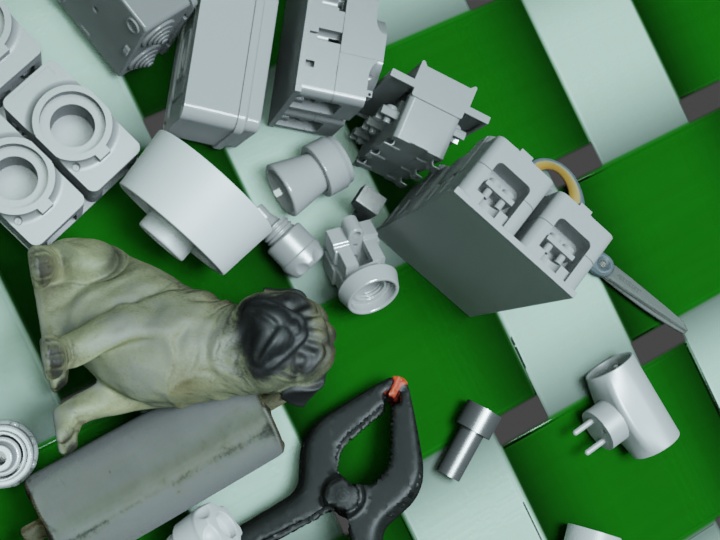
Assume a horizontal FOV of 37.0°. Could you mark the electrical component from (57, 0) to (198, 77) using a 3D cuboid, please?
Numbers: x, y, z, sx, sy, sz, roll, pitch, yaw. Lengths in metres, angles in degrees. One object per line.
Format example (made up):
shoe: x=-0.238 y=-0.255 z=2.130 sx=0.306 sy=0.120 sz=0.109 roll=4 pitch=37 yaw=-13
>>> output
electrical component: x=-0.174 y=-0.199 z=0.779 sx=0.048 sy=0.100 sz=0.099 roll=-41 pitch=95 yaw=-29

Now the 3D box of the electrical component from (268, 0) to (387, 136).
electrical component: x=-0.018 y=-0.205 z=0.817 sx=0.060 sy=0.105 sz=0.186 roll=10 pitch=81 yaw=-14

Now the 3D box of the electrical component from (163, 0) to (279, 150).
electrical component: x=-0.104 y=-0.153 z=0.800 sx=0.057 sy=0.078 sz=0.113 roll=11 pitch=81 yaw=-21

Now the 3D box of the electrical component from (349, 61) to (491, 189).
electrical component: x=0.037 y=-0.106 z=0.813 sx=0.079 sy=0.121 sz=0.063 roll=25 pitch=80 yaw=-11

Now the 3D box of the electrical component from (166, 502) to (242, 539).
electrical component: x=-0.117 y=0.196 z=0.758 sx=0.062 sy=0.043 sz=0.043 roll=-37 pitch=95 yaw=14

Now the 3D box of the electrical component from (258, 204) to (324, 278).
electrical component: x=-0.059 y=-0.025 z=0.823 sx=0.035 sy=0.035 sz=0.061 roll=-44 pitch=94 yaw=-15

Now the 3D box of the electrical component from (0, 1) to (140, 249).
electrical component: x=-0.260 y=-0.114 z=0.764 sx=0.186 sy=0.060 sz=0.105 roll=45 pitch=75 yaw=-7

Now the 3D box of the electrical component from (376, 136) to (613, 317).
electrical component: x=0.093 y=-0.028 z=0.786 sx=0.105 sy=0.186 sz=0.060 roll=41 pitch=75 yaw=-8

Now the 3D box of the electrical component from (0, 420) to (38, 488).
electrical component: x=-0.247 y=0.128 z=0.740 sx=0.048 sy=0.062 sz=0.048 roll=2 pitch=83 yaw=-15

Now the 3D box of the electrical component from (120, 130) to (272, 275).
electrical component: x=-0.123 y=-0.042 z=0.772 sx=0.108 sy=0.108 sz=0.060 roll=42 pitch=81 yaw=-7

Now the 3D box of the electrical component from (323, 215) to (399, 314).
electrical component: x=0.000 y=0.000 z=0.819 sx=0.048 sy=0.066 sz=0.055 roll=-15 pitch=55 yaw=-17

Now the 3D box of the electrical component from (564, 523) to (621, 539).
electrical component: x=0.176 y=0.246 z=0.852 sx=0.043 sy=0.043 sz=0.081 roll=19 pitch=79 yaw=-13

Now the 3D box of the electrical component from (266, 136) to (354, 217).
electrical component: x=-0.038 y=-0.073 z=0.829 sx=0.055 sy=0.045 sz=0.045 roll=-30 pitch=92 yaw=-17

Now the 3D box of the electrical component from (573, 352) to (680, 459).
electrical component: x=0.208 y=0.120 z=0.875 sx=0.079 sy=0.044 sz=0.077 roll=-32 pitch=93 yaw=-16
